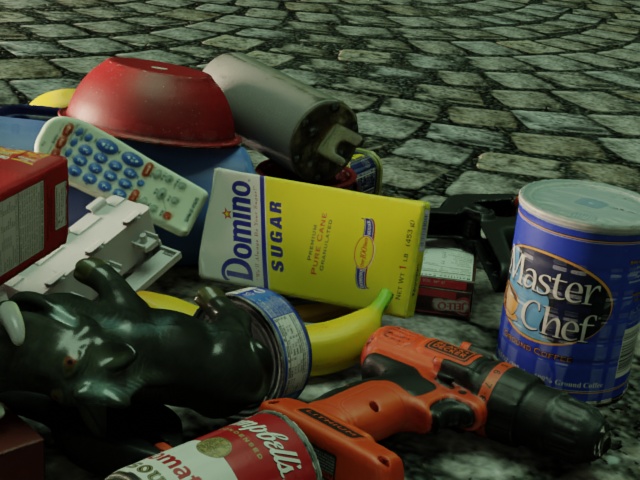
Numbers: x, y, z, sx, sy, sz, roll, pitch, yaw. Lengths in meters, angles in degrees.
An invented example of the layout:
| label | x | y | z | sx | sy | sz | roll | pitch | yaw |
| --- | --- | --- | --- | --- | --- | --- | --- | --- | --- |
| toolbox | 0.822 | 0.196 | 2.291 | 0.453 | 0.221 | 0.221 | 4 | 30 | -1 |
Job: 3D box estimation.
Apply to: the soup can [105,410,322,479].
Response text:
| label | x | y | z | sx | sy | sz | roll | pitch | yaw |
| --- | --- | --- | --- | --- | --- | --- | --- | --- | --- |
| soup can | -0.058 | 0.139 | 0.570 | 0.102 | 0.068 | 0.069 | -15 | 29 | -41 |

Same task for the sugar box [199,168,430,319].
| label | x | y | z | sx | sy | sz | roll | pitch | yaw |
| --- | --- | --- | --- | --- | --- | --- | --- | --- | --- |
| sugar box | -0.006 | 0.001 | 0.852 | 0.176 | 0.093 | 0.048 | 10 | 1 | 13 |

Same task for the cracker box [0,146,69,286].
| label | x | y | z | sx | sy | sz | roll | pitch | yaw |
| --- | --- | --- | --- | --- | --- | --- | --- | --- | --- |
| cracker box | -0.275 | -0.003 | 0.635 | 0.164 | 0.072 | 0.213 | 10 | 23 | 16 |

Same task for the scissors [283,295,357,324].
| label | x | y | z | sx | sy | sz | roll | pitch | yaw |
| --- | --- | --- | --- | --- | --- | --- | --- | --- | --- |
| scissors | -0.068 | 0.060 | 0.845 | 0.201 | 0.016 | 0.096 | -2 | 20 | -18 |

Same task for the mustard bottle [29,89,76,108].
| label | x | y | z | sx | sy | sz | roll | pitch | yaw |
| --- | --- | --- | --- | --- | --- | --- | --- | --- | --- |
| mustard bottle | -0.229 | -0.102 | 1.038 | 0.191 | 0.096 | 0.058 | -6 | 46 | -18 |

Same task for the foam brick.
| label | x | y | z | sx | sy | sz | roll | pitch | yaw |
| --- | --- | --- | --- | --- | --- | --- | --- | --- | --- |
| foam brick | -0.196 | 0.125 | 0.598 | 0.052 | 0.051 | 0.078 | -13 | 27 | -42 |

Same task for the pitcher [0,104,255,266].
| label | x | y | z | sx | sy | sz | roll | pitch | yaw |
| --- | --- | --- | --- | --- | --- | --- | --- | --- | --- |
| pitcher | -0.185 | -0.044 | 0.930 | 0.242 | 0.149 | 0.145 | 2 | 1 | -16 |

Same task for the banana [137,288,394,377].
| label | x | y | z | sx | sy | sz | roll | pitch | yaw |
| --- | --- | --- | --- | --- | --- | --- | --- | --- | --- |
| banana | -0.040 | 0.069 | 0.780 | 0.197 | 0.037 | 0.069 | 1 | 42 | -9 |

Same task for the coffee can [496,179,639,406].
| label | x | y | z | sx | sy | sz | roll | pitch | yaw |
| --- | --- | --- | --- | --- | --- | --- | --- | --- | --- |
| coffee can | 0.188 | 0.037 | 0.788 | 0.103 | 0.140 | 0.103 | 4 | 21 | -2 |

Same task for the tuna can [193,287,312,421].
| label | x | y | z | sx | sy | sz | roll | pitch | yaw |
| --- | --- | --- | --- | --- | --- | --- | --- | --- | --- |
| tuna can | -0.047 | 0.075 | 0.712 | 0.086 | 0.086 | 0.033 | 20 | 20 | 34 |

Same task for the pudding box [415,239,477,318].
| label | x | y | z | sx | sy | sz | roll | pitch | yaw |
| --- | --- | --- | --- | --- | --- | --- | --- | --- | --- |
| pudding box | 0.092 | 0.027 | 0.940 | 0.090 | 0.039 | 0.113 | 9 | 23 | 7 |

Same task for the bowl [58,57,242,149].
| label | x | y | z | sx | sy | sz | roll | pitch | yaw |
| --- | --- | --- | --- | --- | --- | --- | --- | --- | --- |
| bowl | -0.144 | -0.124 | 0.932 | 0.162 | 0.055 | 0.162 | 10 | 14 | -3 |

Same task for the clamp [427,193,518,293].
| label | x | y | z | sx | sy | sz | roll | pitch | yaw |
| --- | --- | --- | --- | --- | --- | --- | --- | --- | --- |
| clamp | 0.125 | -0.013 | 0.941 | 0.165 | 0.036 | 0.209 | 20 | 22 | 24 |

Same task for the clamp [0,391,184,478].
| label | x | y | z | sx | sy | sz | roll | pitch | yaw |
| --- | --- | --- | --- | --- | --- | --- | --- | --- | --- |
| clamp | -0.151 | 0.107 | 0.667 | 0.120 | 0.039 | 0.172 | -7 | 22 | -35 |

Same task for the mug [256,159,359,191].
| label | x | y | z | sx | sy | sz | roll | pitch | yaw |
| --- | --- | --- | --- | --- | --- | --- | --- | --- | --- |
| mug | -0.007 | -0.028 | 0.997 | 0.093 | 0.081 | 0.117 | 22 | 27 | 37 |

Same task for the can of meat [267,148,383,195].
| label | x | y | z | sx | sy | sz | roll | pitch | yaw |
| --- | --- | --- | --- | --- | --- | --- | --- | --- | --- |
| can of meat | 0.002 | -0.066 | 1.138 | 0.102 | 0.057 | 0.083 | 18 | 27 | 33 |

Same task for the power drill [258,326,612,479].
| label | x | y | z | sx | sy | sz | roll | pitch | yaw |
| --- | --- | --- | --- | --- | --- | --- | --- | --- | --- |
| power drill | 0.066 | 0.118 | 0.669 | 0.185 | 0.057 | 0.187 | 17 | 21 | 37 |
